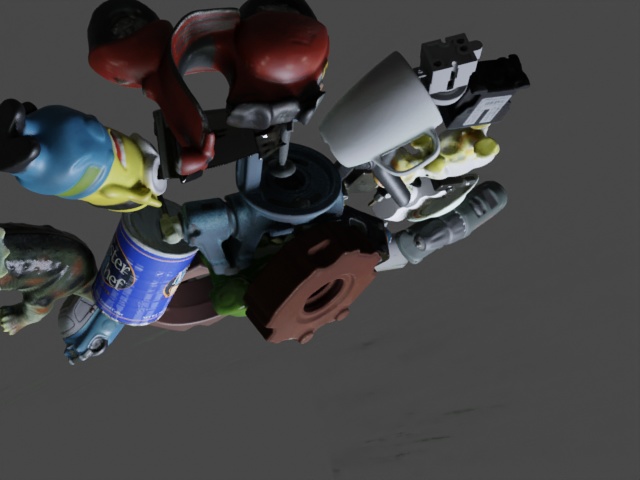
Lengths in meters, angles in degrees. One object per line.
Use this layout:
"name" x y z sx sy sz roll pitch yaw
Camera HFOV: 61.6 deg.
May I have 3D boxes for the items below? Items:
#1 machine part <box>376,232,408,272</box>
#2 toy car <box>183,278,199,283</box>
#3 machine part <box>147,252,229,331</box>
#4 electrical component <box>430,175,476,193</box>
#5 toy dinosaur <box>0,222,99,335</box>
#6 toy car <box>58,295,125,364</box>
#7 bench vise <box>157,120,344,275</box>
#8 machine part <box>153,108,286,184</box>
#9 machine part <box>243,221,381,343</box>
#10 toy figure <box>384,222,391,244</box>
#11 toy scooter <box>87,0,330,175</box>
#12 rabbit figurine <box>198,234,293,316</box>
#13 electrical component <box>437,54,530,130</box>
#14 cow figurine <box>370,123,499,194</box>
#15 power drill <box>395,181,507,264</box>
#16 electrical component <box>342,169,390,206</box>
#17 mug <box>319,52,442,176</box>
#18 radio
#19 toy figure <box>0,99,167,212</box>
"machine part" 0.096 0.030 1.113 0.243 0.079 0.079 -8 162 -25
"toy car" -0.264 0.094 1.042 0.089 0.053 0.202 -35 158 12
"machine part" -0.200 0.062 0.878 0.201 0.087 0.201 -31 151 14
"electrical component" 0.181 -0.099 0.786 0.094 0.063 0.021 -7 162 -22
"toy dinosaur" -0.368 0.034 0.664 0.192 0.131 0.404 -22 168 24
"toy car" -0.404 0.133 0.949 0.109 0.162 0.102 -22 119 42
"bench vise" -0.069 -0.069 0.587 0.224 0.129 0.240 -2 140 -14
"machine part" -0.097 -0.093 0.482 0.139 0.084 0.039 1 -179 30
"machine part" -0.006 0.055 0.654 0.179 0.056 0.179 -30 152 -19
"toy figure" 0.080 0.001 1.027 0.154 0.058 0.064 -3 149 -32
"toy scooter" -0.068 -0.113 0.396 0.184 0.135 0.075 -10 161 -21
"rabbit figurine" -0.052 0.040 0.726 0.170 0.121 0.159 -25 146 8
"electrical component" 0.175 -0.158 0.619 0.075 0.048 0.119 -9 161 -18
"cow figurine" 0.153 -0.110 0.730 0.167 0.068 0.098 -17 169 10
"power drill" 0.216 -0.023 0.979 0.232 0.086 0.207 -31 170 -24
"electrical component" 0.066 -0.081 0.776 0.102 0.045 0.078 -2 161 -37
"mug" 0.061 -0.111 0.534 0.107 0.109 0.081 -32 180 14
"radio" -0.002 -0.003 0.853 0.131 0.073 0.229 -29 148 37
"toy figure" -0.218 -0.073 0.495 0.089 0.082 0.180 -1 177 22
